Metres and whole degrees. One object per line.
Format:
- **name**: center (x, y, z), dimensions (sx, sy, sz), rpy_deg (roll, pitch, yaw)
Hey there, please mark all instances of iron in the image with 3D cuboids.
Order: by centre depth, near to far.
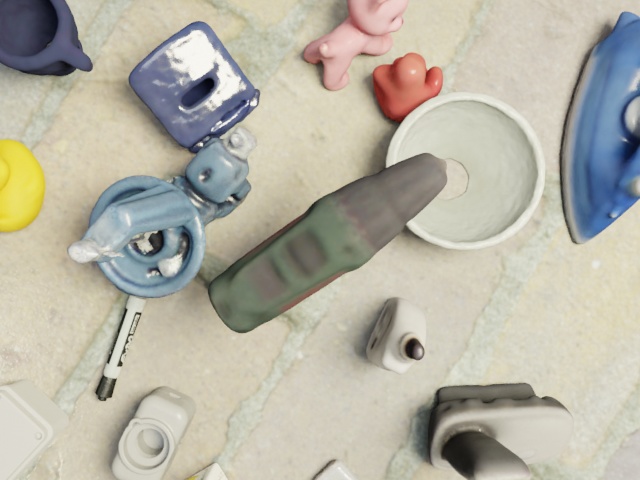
- **iron**: center (0.339, -0.119, 0.596), dimensions (0.118, 0.141, 0.258), rpy_deg (18, 88, 0)

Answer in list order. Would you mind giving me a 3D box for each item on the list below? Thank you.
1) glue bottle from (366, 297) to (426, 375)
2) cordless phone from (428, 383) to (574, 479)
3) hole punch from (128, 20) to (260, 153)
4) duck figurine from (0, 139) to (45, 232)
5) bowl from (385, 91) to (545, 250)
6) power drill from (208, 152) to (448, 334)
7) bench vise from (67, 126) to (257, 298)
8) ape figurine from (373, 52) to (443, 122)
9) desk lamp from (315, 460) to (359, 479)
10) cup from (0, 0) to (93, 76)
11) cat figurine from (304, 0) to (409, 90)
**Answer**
- **glue bottle**: center (0.081, 0.100, 0.567), dimensions (0.037, 0.173, 0.078), rpy_deg (27, 88, 0)
- **cordless phone**: center (0.188, 0.204, 0.560), dimensions (0.147, 0.185, 0.094), rpy_deg (-7, 88, -1)
- **hole punch**: center (-0.129, -0.161, 0.611), dimensions (0.108, 0.091, 0.101), rpy_deg (-40, 89, -2)
- **duck figurine**: center (-0.345, -0.061, 0.606), dimensions (0.077, 0.086, 0.105), rpy_deg (-8, 88, -1)
- **bowl**: center (0.150, -0.071, 0.623), dimensions (0.167, 0.074, 0.167), rpy_deg (0, 88, -1)
- **power drill**: center (0.005, 0.002, 0.551), dimensions (0.229, 0.208, 0.075), rpy_deg (-35, 89, -2)
- **bench vise**: center (-0.153, -0.036, 0.542), dimensions (0.121, 0.219, 0.207), rpy_deg (26, 88, 0)
- **ape figurine**: center (0.095, -0.172, 0.616), dimensions (0.078, 0.092, 0.076), rpy_deg (22, 88, 0)
- **desk lamp**: center (0.052, 0.347, 0.538), dimensions (0.118, 0.213, 0.203), rpy_deg (-44, 89, -2)
- **cup**: center (-0.281, -0.206, 0.608), dimensions (0.118, 0.095, 0.092), rpy_deg (32, 88, 0)
- **cat figurine**: center (0.043, -0.231, 0.604), dimensions (0.128, 0.117, 0.067), rpy_deg (-42, 89, -2)
